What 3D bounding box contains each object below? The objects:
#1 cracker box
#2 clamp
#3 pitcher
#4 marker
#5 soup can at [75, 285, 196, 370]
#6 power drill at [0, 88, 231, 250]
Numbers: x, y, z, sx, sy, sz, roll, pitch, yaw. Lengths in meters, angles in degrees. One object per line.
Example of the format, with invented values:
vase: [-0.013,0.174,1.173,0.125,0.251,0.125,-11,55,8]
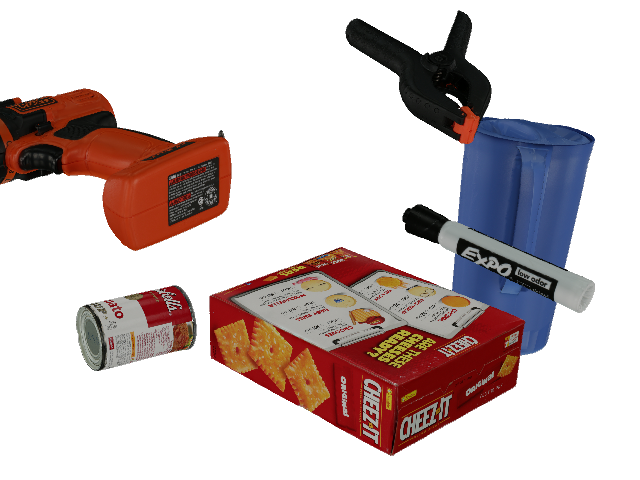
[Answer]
cracker box: [0.035,0.085,0.897,0.163,0.072,0.214,-19,30,-41]
clamp: [0.090,-0.149,0.935,0.120,0.039,0.171,-6,43,-5]
pitcher: [0.204,-0.003,1.127,0.148,0.243,0.145,-9,22,-39]
marker: [0.097,0.008,0.605,0.121,0.020,0.020,27,15,32]
soup can: [-0.185,0.088,1.071,0.102,0.068,0.069,-12,6,-33]
power drill: [-0.169,-0.051,0.717,0.188,0.057,0.184,20,32,32]
